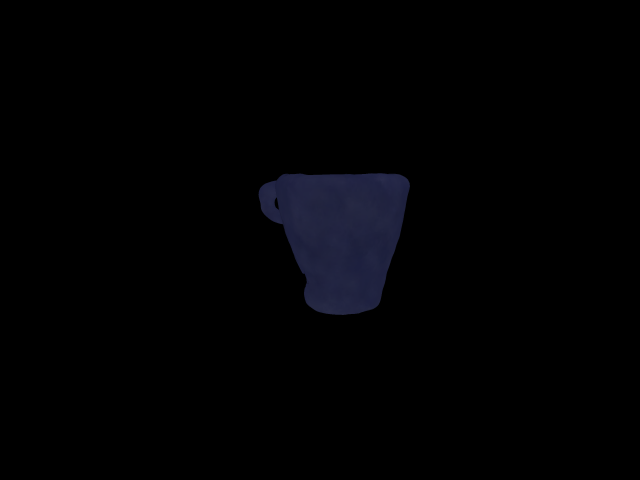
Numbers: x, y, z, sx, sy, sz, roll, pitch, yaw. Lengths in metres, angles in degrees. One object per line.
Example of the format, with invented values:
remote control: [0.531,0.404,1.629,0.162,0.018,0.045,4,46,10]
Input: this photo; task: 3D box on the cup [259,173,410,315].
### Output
cup: [0.004,0.001,0.400,0.117,0.095,0.092,3,6,34]
